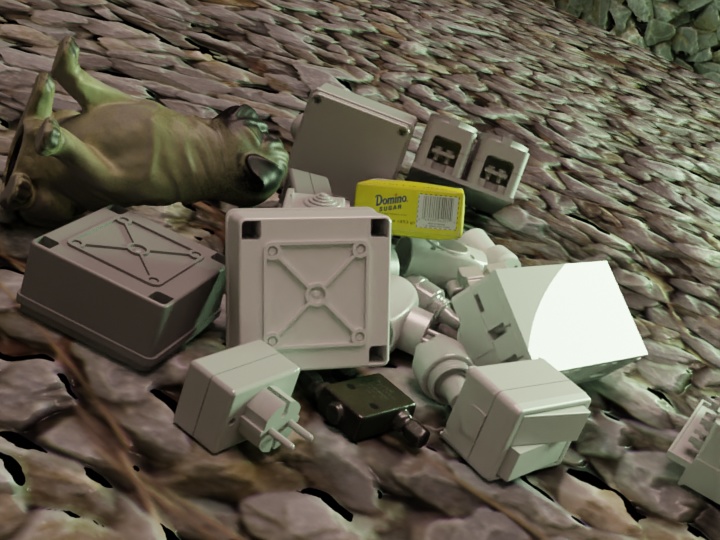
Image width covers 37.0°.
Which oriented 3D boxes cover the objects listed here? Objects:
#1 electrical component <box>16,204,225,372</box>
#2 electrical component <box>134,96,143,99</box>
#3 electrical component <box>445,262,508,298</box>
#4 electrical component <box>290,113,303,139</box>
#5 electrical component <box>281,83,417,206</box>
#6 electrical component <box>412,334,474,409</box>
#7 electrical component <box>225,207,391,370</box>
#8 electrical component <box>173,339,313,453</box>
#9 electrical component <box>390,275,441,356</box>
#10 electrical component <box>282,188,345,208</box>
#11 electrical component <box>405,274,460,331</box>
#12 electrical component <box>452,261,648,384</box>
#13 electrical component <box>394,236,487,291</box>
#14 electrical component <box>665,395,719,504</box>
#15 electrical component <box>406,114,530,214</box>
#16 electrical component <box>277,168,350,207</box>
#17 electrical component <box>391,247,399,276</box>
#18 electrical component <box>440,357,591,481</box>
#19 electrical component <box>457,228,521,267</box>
[{"bbox_3d":[-0.162,0.009,0.754,0.109,0.056,0.109,25,24,11],"label":"electrical component"},{"bbox_3d":[-0.206,-0.099,0.920,0.047,0.083,0.075,12,25,-19],"label":"electrical component"},{"bbox_3d":[0.115,0.025,0.948,0.066,0.048,0.055,-7,31,-9],"label":"electrical component"},{"bbox_3d":[-0.052,-0.150,1.207,0.040,0.040,0.046,5,34,-32],"label":"electrical component"},{"bbox_3d":[-0.010,-0.119,1.087,0.109,0.108,0.056,21,21,2],"label":"electrical component"},{"bbox_3d":[0.065,0.080,0.797,0.043,0.043,0.062,10,26,-22],"label":"electrical component"},{"bbox_3d":[-0.037,0.013,0.748,0.109,0.108,0.056,-2,9,-16],"label":"electrical component"},{"bbox_3d":[-0.064,0.088,0.673,0.077,0.047,0.066,33,26,27],"label":"electrical component"},{"bbox_3d":[0.033,0.043,0.850,0.079,0.043,0.077,24,24,8],"label":"electrical component"},{"bbox_3d":[-0.039,-0.006,0.833,0.048,0.099,0.099,6,24,-1],"label":"electrical component"},{"bbox_3d":[0.061,0.031,0.910,0.061,0.035,0.035,34,27,23],"label":"electrical component"},{"bbox_3d":[0.154,0.048,0.881,0.150,0.062,0.089,-4,67,-43],"label":"electrical component"},{"bbox_3d":[0.068,-0.012,0.997,0.077,0.044,0.079,12,20,-21],"label":"electrical component"},{"bbox_3d":[0.297,0.132,0.843,0.079,0.063,0.121,29,25,20],"label":"electrical component"},{"bbox_3d":[0.110,-0.110,1.135,0.105,0.060,0.186,20,0,1],"label":"electrical component"},{"bbox_3d":[-0.034,-0.053,1.002,0.077,0.047,0.065,13,24,-15],"label":"electrical component"},{"bbox_3d":[0.000,0.000,0.917,0.055,0.048,0.066,1,29,-22],"label":"electrical component"},{"bbox_3d":[0.117,0.105,0.759,0.096,0.061,0.061,-2,32,-41],"label":"electrical component"},{"bbox_3d":[0.121,-0.008,1.028,0.045,0.045,0.055,-2,32,-41],"label":"electrical component"}]
